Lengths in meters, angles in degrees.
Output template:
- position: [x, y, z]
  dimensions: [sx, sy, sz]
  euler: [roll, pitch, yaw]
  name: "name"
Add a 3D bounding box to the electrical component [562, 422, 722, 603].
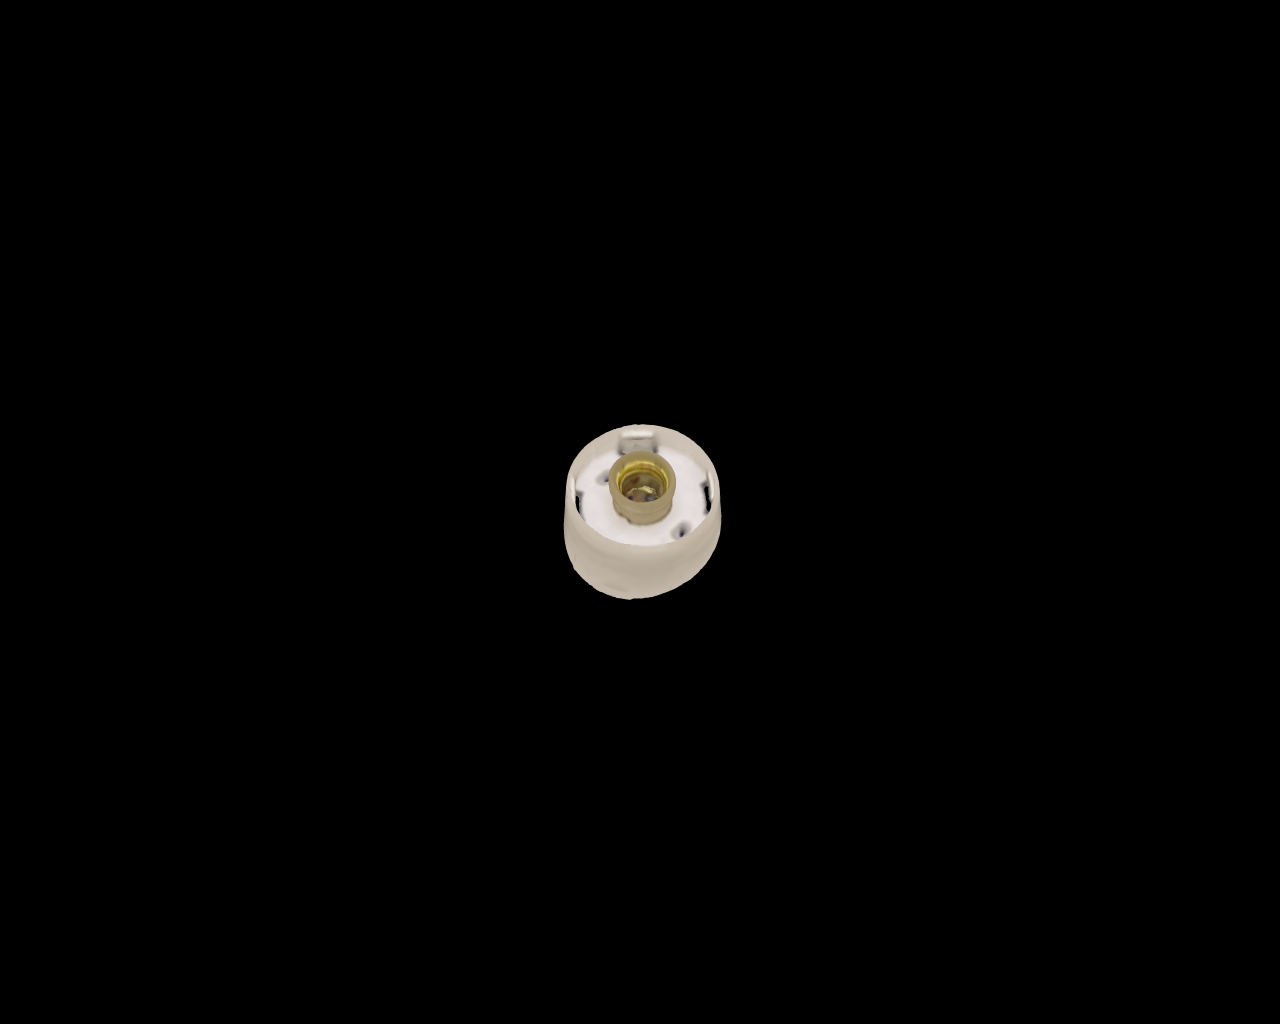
- position: [0.001, -0.003, 0.650]
  dimensions: [0.099, 0.099, 0.064]
  euler: [0, -34, 0]
  name: "electrical component"
